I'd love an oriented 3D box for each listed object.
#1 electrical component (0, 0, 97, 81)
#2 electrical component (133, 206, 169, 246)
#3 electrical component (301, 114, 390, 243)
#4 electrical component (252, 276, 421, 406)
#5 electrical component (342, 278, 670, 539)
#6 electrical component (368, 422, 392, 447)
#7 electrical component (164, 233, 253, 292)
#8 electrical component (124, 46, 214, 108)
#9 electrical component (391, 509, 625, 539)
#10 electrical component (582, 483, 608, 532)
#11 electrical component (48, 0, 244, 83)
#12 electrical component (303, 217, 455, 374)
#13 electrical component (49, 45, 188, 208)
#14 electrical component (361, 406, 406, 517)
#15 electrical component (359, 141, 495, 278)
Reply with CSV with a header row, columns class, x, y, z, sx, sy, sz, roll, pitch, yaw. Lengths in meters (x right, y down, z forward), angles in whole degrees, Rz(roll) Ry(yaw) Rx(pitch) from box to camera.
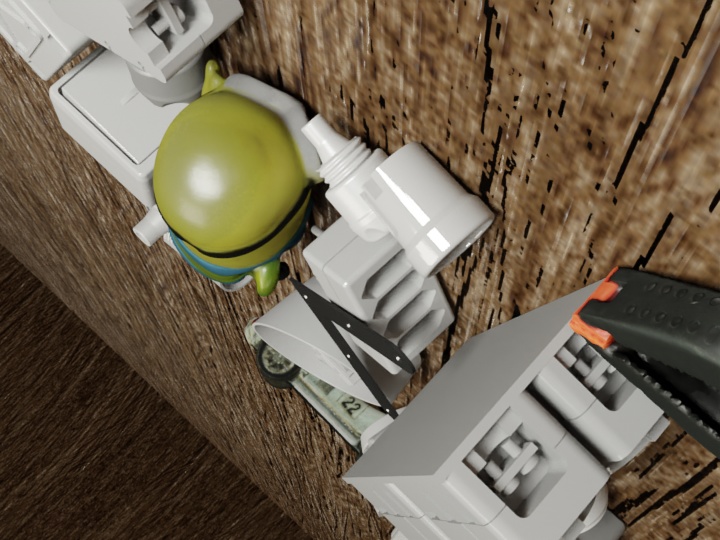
class,x,y,z,sx,sy,sz,roll,pitch,yaw
electrical component,-0.184,-0.167,0.591,0.108,0.056,0.109,49,164,-17
electrical component,-0.133,-0.044,0.765,0.048,0.062,0.048,40,164,14
electrical component,-0.003,-0.044,0.491,0.061,0.035,0.035,49,164,-9
electrical component,-0.012,0.048,0.691,0.099,0.064,0.099,41,164,15
electrical component,0.065,0.078,0.498,0.060,0.105,0.186,44,164,0
electrical component,0.042,0.101,0.688,0.044,0.065,0.044,41,164,15
electrical component,-0.115,-0.023,0.806,0.081,0.043,0.043,36,162,28
electrical component,-0.098,-0.113,0.537,0.043,0.043,0.062,39,162,19
electrical component,0.089,0.165,0.671,0.109,0.056,0.108,41,132,16
electrical component,0.109,0.114,0.595,0.045,0.045,0.055,24,155,51
electrical component,-0.099,-0.131,0.471,0.089,0.055,0.050,34,161,34
electrical component,0.000,0.000,0.573,0.076,0.047,0.083,37,164,40
electrical component,-0.130,-0.088,0.647,0.096,0.061,0.061,43,164,7
electrical component,0.036,0.136,0.789,0.057,0.078,0.058,61,171,23
electrical component,0.027,-0.026,0.455,0.046,0.040,0.040,49,165,9
